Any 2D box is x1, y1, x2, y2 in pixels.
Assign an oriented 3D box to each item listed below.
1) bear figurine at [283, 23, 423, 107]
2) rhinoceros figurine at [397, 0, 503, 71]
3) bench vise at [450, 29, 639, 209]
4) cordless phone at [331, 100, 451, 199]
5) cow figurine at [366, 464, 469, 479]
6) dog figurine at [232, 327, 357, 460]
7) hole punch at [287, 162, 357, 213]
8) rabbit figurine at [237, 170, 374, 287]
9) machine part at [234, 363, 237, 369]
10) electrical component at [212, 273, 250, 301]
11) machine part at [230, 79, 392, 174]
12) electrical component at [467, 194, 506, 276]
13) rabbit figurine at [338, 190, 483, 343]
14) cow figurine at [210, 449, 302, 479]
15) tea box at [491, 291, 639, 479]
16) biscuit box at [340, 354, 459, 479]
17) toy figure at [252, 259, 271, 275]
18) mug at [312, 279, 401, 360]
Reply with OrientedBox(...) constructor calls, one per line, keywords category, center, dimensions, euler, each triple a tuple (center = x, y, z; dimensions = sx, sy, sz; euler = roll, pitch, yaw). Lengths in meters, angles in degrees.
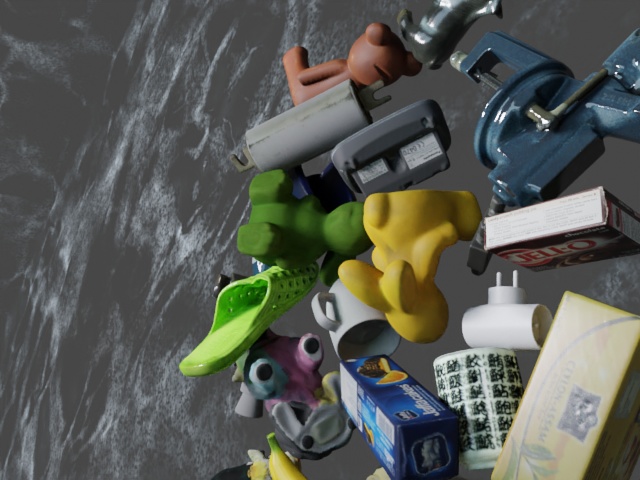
OrientedBox(category="bear figurine", center=(0.045, -0.259, 0.796), dimensions=(0.196, 0.120, 0.132), euler=(-33, 48, 38))
OrientedBox(category="rhinoceros figurine", center=(0.183, -0.307, 0.676), dimensions=(0.190, 0.073, 0.112), euler=(-48, 42, 30))
OrientedBox(category="bench vise", center=(0.224, -0.152, 0.529), dimensions=(0.223, 0.128, 0.241), euler=(-54, 45, 19))
OrientedBox(category="cordless phone", center=(0.094, -0.126, 0.713), dimensions=(0.147, 0.088, 0.184), euler=(-26, 15, 12))
OrientedBox(category="cow figurine", center=(0.119, 0.258, 0.491), dimensions=(0.195, 0.127, 0.085), euler=(2, 81, 55))
OrientedBox(category="dog figurine", center=(-0.053, 0.199, 0.750), dimensions=(0.191, 0.108, 0.219), euler=(61, 157, -1))
OrientedBox(category="hole punch", center=(-0.020, -0.061, 0.828), dimensions=(0.115, 0.092, 0.142), euler=(-52, 45, 31))
OrientedBox(category="rabbit figurine", center=(-0.001, -0.002, 0.707), dimensions=(0.170, 0.158, 0.121), euler=(0, 55, 19))
OrientedBox(category="machine part", center=(-0.128, 0.159, 0.887), dimensions=(0.138, 0.039, 0.084), euler=(114, 157, -56))
OrientedBox(category="electrical component", center=(-0.125, 0.090, 0.895), dimensions=(0.045, 0.102, 0.078), euler=(-65, 28, 17))
OrientedBox(category="machine part", center=(-0.015, -0.152, 0.753), dimensions=(0.243, 0.079, 0.079), euler=(-24, 54, 15))
OrientedBox(category="electrical component", center=(0.178, -0.003, 0.571), dimensions=(0.021, 0.093, 0.063), euler=(21, 60, 22))
OrientedBox(category="rabbit figurine", center=(0.106, 0.033, 0.599), dimensions=(0.122, 0.162, 0.173), euler=(-3, 91, 39))
OrientedBox(category="cow figurine", center=(-0.104, 0.344, 0.764), dimensions=(0.167, 0.098, 0.068), euler=(-46, 39, 30))
OrientedBox(category="tea box", center=(0.219, 0.136, 0.437), dimensions=(0.068, 0.098, 0.169), euler=(26, 95, 52))
OrientedBox(category="biscuit box", center=(0.074, 0.177, 0.559), dimensions=(0.203, 0.063, 0.059), euler=(-160, 67, -77))
OrientedBox(category="toy figure", center=(-0.078, -0.001, 0.901), dimensions=(0.064, 0.057, 0.154), euler=(-7, 68, 34))
OrientedBox(category="mug", center=(0.037, 0.094, 0.684), dimensions=(0.080, 0.109, 0.107), euler=(-64, 24, 25))
